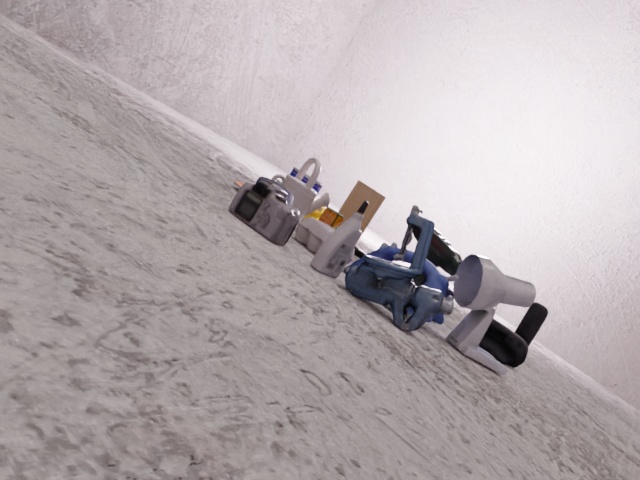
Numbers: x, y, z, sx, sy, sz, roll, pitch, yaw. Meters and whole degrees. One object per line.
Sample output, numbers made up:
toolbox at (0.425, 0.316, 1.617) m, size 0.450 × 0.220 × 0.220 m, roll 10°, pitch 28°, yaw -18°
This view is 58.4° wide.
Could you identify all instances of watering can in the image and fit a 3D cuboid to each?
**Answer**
watering can at (-0.052, -0.136, 1.571) m, size 0.100 × 0.194 × 0.174 m, roll 37°, pitch 8°, yaw 40°

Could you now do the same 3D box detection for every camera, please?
camera at (-0.096, -0.062, 1.229) m, size 0.142 × 0.101 × 0.137 m, roll 35°, pitch 7°, yaw 24°

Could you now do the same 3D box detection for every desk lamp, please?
desk lamp at (0.373, 0.160, 1.286) m, size 0.204 × 0.213 × 0.117 m, roll 30°, pitch 7°, yaw -18°

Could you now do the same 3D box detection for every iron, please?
iron at (0.181, 0.080, 1.290) m, size 0.257 × 0.141 × 0.119 m, roll 36°, pitch 7°, yaw 29°

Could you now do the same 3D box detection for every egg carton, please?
egg carton at (0.013, 0.005, 1.379) m, size 0.149 × 0.069 × 0.108 m, roll 37°, pitch 8°, yaw 37°

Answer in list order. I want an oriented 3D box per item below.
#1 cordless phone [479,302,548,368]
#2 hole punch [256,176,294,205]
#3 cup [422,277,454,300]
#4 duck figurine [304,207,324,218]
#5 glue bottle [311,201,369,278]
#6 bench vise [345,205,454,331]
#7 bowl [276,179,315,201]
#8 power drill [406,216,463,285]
cordless phone at (0.514, 0.232, 1.535) m, size 0.147 × 0.185 × 0.094 m, roll 37°, pitch 8°, yaw 35°
hole punch at (-0.119, -0.093, 1.393) m, size 0.109 × 0.091 × 0.101 m, roll 30°, pitch 7°, yaw -15°
cup at (0.283, 0.151, 1.447) m, size 0.091 × 0.095 × 0.118 m, roll 34°, pitch 7°, yaw 14°
duck figurine at (-0.018, -0.076, 1.767) m, size 0.077 × 0.086 × 0.105 m, roll 34°, pitch 7°, yaw 20°
glue bottle at (0.052, -0.006, 1.181) m, size 0.037 × 0.173 × 0.078 m, roll 37°, pitch 8°, yaw 38°
bench vise at (0.183, 0.056, 1.134) m, size 0.207 × 0.219 × 0.121 m, roll 32°, pitch 6°, yaw -2°
bowl at (-0.087, -0.126, 1.865) m, size 0.167 × 0.074 × 0.167 m, roll 32°, pitch 6°, yaw -4°
power drill at (0.287, 0.061, 1.635) m, size 0.228 × 0.208 × 0.076 m, roll 37°, pitch 8°, yaw 35°
